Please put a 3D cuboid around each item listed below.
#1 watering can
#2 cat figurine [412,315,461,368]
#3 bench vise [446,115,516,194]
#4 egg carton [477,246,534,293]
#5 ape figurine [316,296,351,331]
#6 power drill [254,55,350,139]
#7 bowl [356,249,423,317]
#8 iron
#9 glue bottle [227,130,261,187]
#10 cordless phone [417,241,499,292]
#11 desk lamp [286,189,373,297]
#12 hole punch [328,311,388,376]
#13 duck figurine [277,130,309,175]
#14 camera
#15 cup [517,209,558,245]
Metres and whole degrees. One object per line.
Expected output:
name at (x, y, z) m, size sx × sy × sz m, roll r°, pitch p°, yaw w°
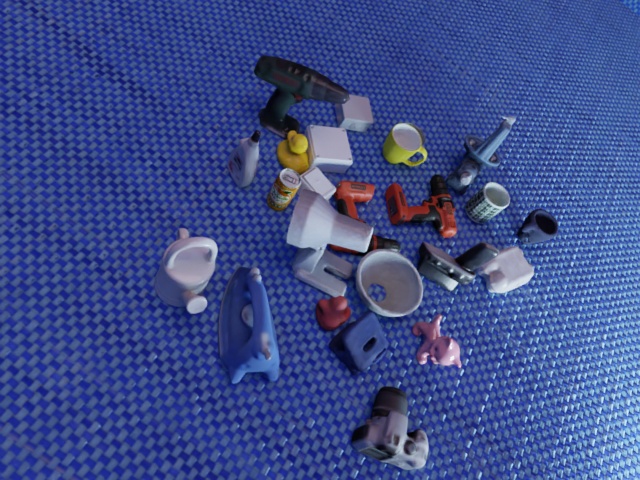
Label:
watering can at (-0.248, 0.054, 1.094) m, size 0.101 × 0.193 × 0.173 m, roll -27°, pitch 76°, yaw -34°
cat figurine at (0.268, 0.230, 1.281) m, size 0.067 × 0.117 × 0.127 m, roll 5°, pitch 61°, yaw -22°
bench vise at (0.451, -0.229, 1.562) m, size 0.122 × 0.219 × 0.207 m, roll 22°, pitch 56°, yaw -12°
egg carton at (0.485, 0.078, 1.497) m, size 0.151 × 0.069 × 0.107 m, roll -19°, pitch 72°, yaw -32°
ape figurine at (0.032, 0.150, 1.233) m, size 0.078 × 0.092 × 0.076 m, roll 35°, pitch 54°, yaw -3°
power drill at (-0.063, -0.344, 1.396) m, size 0.230 × 0.208 × 0.076 m, roll 28°, pitch 55°, yaw -8°
bowl at (0.148, 0.109, 1.320) m, size 0.168 × 0.074 × 0.167 m, roll 11°, pitch 59°, yaw -19°
iron at (-0.132, 0.144, 1.130) m, size 0.119 × 0.141 × 0.258 m, roll 2°, pitch 62°, yaw -24°
glue bottle at (-0.163, -0.192, 1.285) m, size 0.037 × 0.173 × 0.078 m, roll -23°, pitch 74°, yaw -33°
cordless phone at (0.331, 0.033, 1.379) m, size 0.148 × 0.184 × 0.094 m, roll 27°, pitch 55°, yaw -9°
desk lamp at (0.011, 0.004, 1.230) m, size 0.203 × 0.213 × 0.118 m, roll 27°, pitch 55°, yaw -9°
hole punch at (0.093, 0.219, 1.222) m, size 0.101 × 0.091 × 0.109 m, roll 48°, pitch 54°, yaw 7°
duck figurine at (-0.056, -0.219, 1.404) m, size 0.078 × 0.086 × 0.104 m, roll -17°, pitch 71°, yaw -31°
camera at (0.154, 0.375, 1.157) m, size 0.143 × 0.100 × 0.137 m, roll 26°, pitch 55°, yaw -10°
cup at (0.585, -0.025, 1.585) m, size 0.118 × 0.094 × 0.091 m, roll -11°, pitch 68°, yaw -29°
